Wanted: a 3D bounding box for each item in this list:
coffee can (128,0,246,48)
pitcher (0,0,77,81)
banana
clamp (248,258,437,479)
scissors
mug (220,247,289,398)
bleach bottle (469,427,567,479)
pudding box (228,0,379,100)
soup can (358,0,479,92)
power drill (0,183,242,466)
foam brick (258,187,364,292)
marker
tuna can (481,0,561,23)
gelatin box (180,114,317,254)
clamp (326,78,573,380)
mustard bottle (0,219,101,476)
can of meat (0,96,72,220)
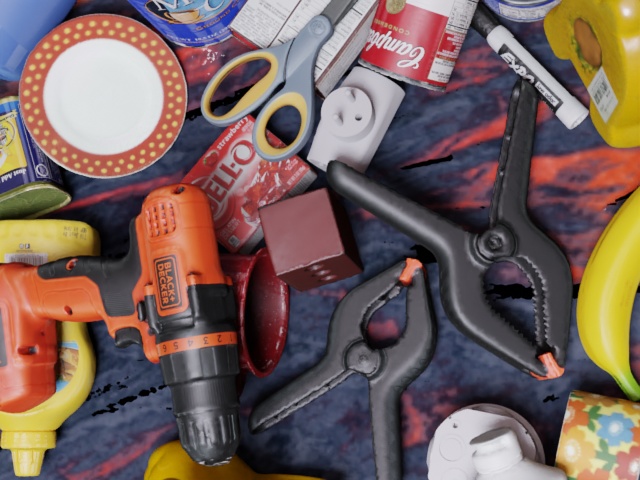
[{"bbox_3d":[-0.110,-0.216,0.799,0.103,0.140,0.103,-2,80,13],"label":"coffee can"},{"bbox_3d":[-0.233,-0.259,0.843,0.149,0.144,0.243,33,92,38],"label":"pitcher"},{"bbox_3d":[0.226,0.008,0.734,0.069,0.037,0.198,25,88,-3],"label":"banana"},{"bbox_3d":[0.023,0.090,0.765,0.120,0.039,0.171,17,78,11],"label":"clamp"},{"bbox_3d":[0.004,-0.135,0.784,0.202,0.016,0.096,-33,80,9],"label":"scissors"},{"bbox_3d":[-0.076,0.062,0.768,0.082,0.093,0.117,1,79,18],"label":"mug"},{"bbox_3d":[0.160,0.235,0.661,0.103,0.068,0.251,-22,90,10],"label":"bleach bottle"},{"bbox_3d":[-0.002,-0.179,0.820,0.090,0.039,0.113,37,93,14],"label":"pudding box"},{"bbox_3d":[0.076,-0.166,0.767,0.068,0.068,0.102,23,106,16],"label":"soup can"},{"bbox_3d":[-0.140,0.068,0.721,0.188,0.057,0.184,-13,79,24],"label":"power drill"},{"bbox_3d":[-0.005,0.001,0.768,0.053,0.078,0.051,-17,75,10],"label":"foam brick"},{"bbox_3d":[0.149,-0.130,0.784,0.020,0.020,0.121,-41,73,4],"label":"marker"},{"bbox_3d":[0.154,-0.207,0.789,0.086,0.033,0.086,-2,80,13],"label":"tuna can"},{"bbox_3d":[-0.059,-0.042,0.813,0.073,0.030,0.089,42,91,17],"label":"gelatin box"},{"bbox_3d":[0.124,-0.004,0.750,0.164,0.036,0.210,-31,84,-8],"label":"clamp"},{"bbox_3d":[-0.219,0.082,0.814,0.096,0.058,0.191,0,80,1],"label":"mustard bottle"},{"bbox_3d":[-0.260,-0.057,0.851,0.102,0.057,0.084,-21,74,9],"label":"can of meat"}]
